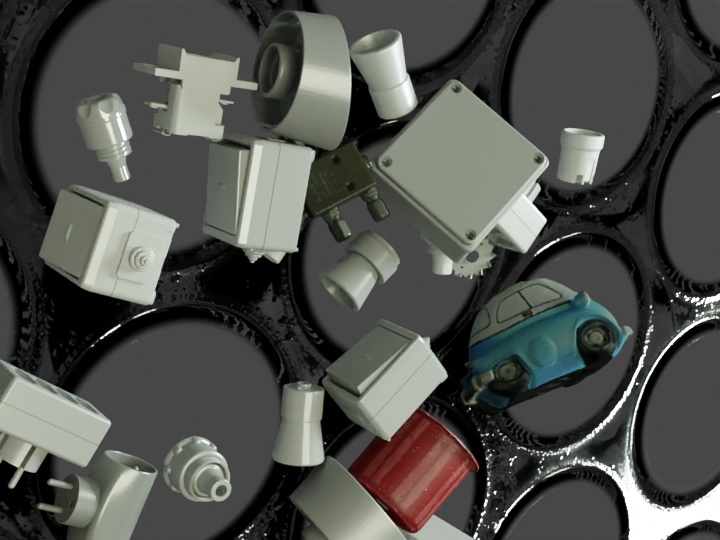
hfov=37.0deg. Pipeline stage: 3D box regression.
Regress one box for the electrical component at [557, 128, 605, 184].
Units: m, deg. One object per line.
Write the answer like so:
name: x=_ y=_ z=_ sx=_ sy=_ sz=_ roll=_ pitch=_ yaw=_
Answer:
electrical component: x=0.207 y=-0.107 z=1.016 sx=0.040 sy=0.040 sz=0.046 roll=-5 pitch=111 yaw=-34

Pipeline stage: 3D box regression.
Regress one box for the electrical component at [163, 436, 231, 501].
electrical component: x=-0.123 y=0.162 z=0.845 sx=0.048 sy=0.062 sz=0.048 roll=-10 pitch=108 yaw=-32

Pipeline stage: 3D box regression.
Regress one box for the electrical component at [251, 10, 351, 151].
electrical component: x=-0.040 y=-0.142 z=0.802 sx=0.064 sy=0.099 sz=0.099 roll=7 pitch=99 yaw=-29

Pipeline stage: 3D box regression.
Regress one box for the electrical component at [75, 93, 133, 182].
electrical component: x=-0.177 y=-0.092 z=0.757 sx=0.035 sy=0.035 sz=0.061 roll=-27 pitch=118 yaw=-26

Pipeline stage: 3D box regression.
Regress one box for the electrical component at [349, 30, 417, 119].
electrical component: x=0.022 y=-0.156 z=0.874 sx=0.044 sy=0.044 sz=0.065 roll=-37 pitch=125 yaw=-21

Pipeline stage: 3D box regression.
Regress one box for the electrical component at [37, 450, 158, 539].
electrical component: x=-0.202 y=0.175 z=0.804 sx=0.079 sy=0.044 sz=0.077 roll=24 pitch=89 yaw=-37

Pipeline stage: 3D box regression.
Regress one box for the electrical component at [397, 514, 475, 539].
electrical component: x=0.057 y=0.282 z=0.973 sx=0.056 sy=0.109 sz=0.108 roll=-8 pitch=107 yaw=-35

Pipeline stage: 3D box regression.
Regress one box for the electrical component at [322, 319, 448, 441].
electrical component: x=0.024 y=0.086 z=0.926 sx=0.096 sy=0.062 sz=0.061 roll=-46 pitch=123 yaw=-16

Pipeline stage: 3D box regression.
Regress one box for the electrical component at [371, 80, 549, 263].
electrical component: x=0.079 y=-0.081 z=0.893 sx=0.109 sy=0.056 sz=0.108 roll=41 pitch=75 yaw=4

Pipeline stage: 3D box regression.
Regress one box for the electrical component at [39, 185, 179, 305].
electrical component: x=-0.174 y=-0.018 z=0.741 sx=0.061 sy=0.096 sz=0.061 roll=17 pitch=93 yaw=-37

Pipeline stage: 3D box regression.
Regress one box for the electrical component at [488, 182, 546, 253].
electrical component: x=0.137 y=-0.067 z=0.973 sx=0.066 sy=0.047 sz=0.076 roll=42 pitch=78 yaw=-35

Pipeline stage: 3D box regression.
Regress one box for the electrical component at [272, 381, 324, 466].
electrical component: x=-0.049 y=0.127 z=0.900 sx=0.044 sy=0.044 sz=0.065 roll=1 pitch=97 yaw=-35

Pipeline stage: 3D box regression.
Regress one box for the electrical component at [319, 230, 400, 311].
electrical component: x=0.000 y=0.000 z=0.897 sx=0.055 sy=0.045 sz=0.045 roll=-46 pitch=123 yaw=-16

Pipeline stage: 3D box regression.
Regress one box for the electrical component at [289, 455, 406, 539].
electrical component: x=-0.014 y=0.217 z=0.910 sx=0.060 sy=0.108 sz=0.108 roll=-41 pitch=122 yaw=-12

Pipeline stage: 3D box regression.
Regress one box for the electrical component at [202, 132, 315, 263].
electrical component: x=-0.082 y=-0.053 z=0.816 sx=0.061 sy=0.062 sz=0.096 roll=5 pitch=100 yaw=-35

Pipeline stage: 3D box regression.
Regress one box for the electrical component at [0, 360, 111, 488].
electrical component: x=-0.237 y=0.118 z=0.764 sx=0.083 sy=0.047 sz=0.075 roll=35 pitch=82 yaw=-36

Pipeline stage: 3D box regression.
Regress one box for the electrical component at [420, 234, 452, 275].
electrical component: x=0.074 y=-0.028 z=0.942 sx=0.043 sy=0.043 sz=0.062 roll=-5 pitch=106 yaw=-34

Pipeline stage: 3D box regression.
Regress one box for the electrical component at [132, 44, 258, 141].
electrical component: x=-0.121 y=-0.128 z=0.782 sx=0.081 sy=0.042 sz=0.063 roll=2 pitch=105 yaw=-34
